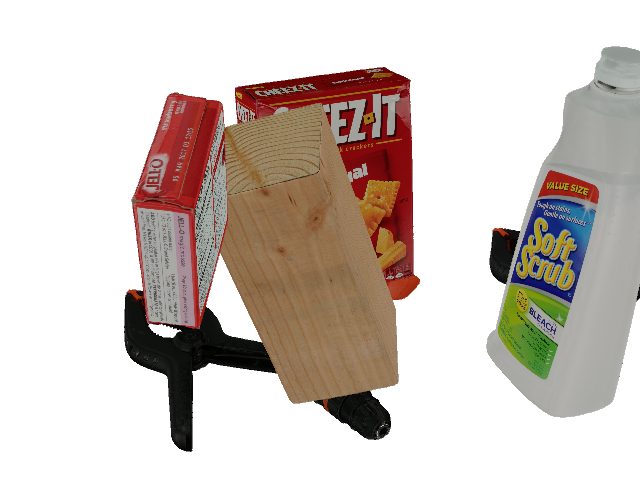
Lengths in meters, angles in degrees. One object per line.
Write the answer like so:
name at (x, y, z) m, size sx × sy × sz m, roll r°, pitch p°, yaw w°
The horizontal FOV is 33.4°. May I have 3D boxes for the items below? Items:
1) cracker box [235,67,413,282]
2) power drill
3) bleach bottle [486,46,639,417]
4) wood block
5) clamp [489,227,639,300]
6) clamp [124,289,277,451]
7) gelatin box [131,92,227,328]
cracker box at (0.009, -0.053, 1.064) m, size 0.164 × 0.214 × 0.072 m, roll -11°, pitch 23°, yaw -20°
power drill at (0.043, 0.111, 1.217) m, size 0.057 × 0.188 × 0.185 m, roll 12°, pitch 16°, yaw -42°
bleach bottle at (0.173, -0.008, 0.710) m, size 0.068 × 0.251 × 0.103 m, roll -10°, pitch 33°, yaw -21°
wood block at (-0.011, 0.015, 0.799) m, size 0.090 × 0.206 × 0.091 m, roll -12°, pitch 37°, yaw 13°
clamp at (0.232, 0.031, 1.059) m, size 0.120 × 0.039 × 0.171 m, roll -8°, pitch 31°, yaw -14°
clamp at (-0.110, 0.102, 1.005) m, size 0.164 × 0.036 × 0.210 m, roll -19°, pitch 39°, yaw -30°
gelatin box at (-0.066, -0.013, 0.511) m, size 0.030 × 0.073 × 0.089 m, roll 7°, pitch -42°, yaw 3°
